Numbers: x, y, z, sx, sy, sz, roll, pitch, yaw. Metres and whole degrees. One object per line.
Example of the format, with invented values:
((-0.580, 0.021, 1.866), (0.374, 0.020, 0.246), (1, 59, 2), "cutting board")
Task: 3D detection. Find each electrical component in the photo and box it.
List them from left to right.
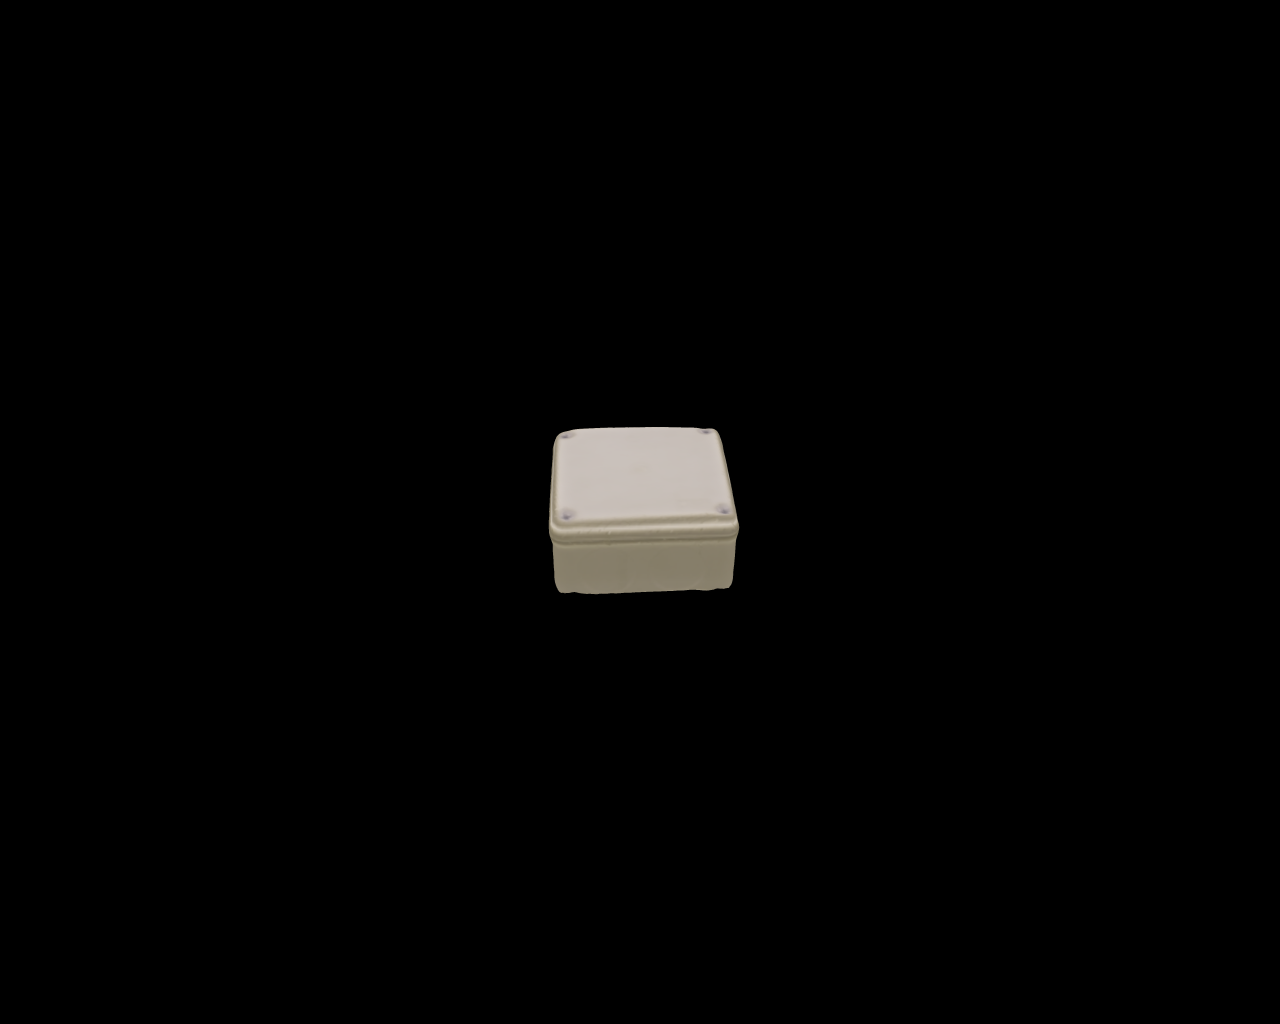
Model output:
((0.001, -0.003, 0.650), (0.109, 0.056, 0.109), (-1, 35, -2), "electrical component")
